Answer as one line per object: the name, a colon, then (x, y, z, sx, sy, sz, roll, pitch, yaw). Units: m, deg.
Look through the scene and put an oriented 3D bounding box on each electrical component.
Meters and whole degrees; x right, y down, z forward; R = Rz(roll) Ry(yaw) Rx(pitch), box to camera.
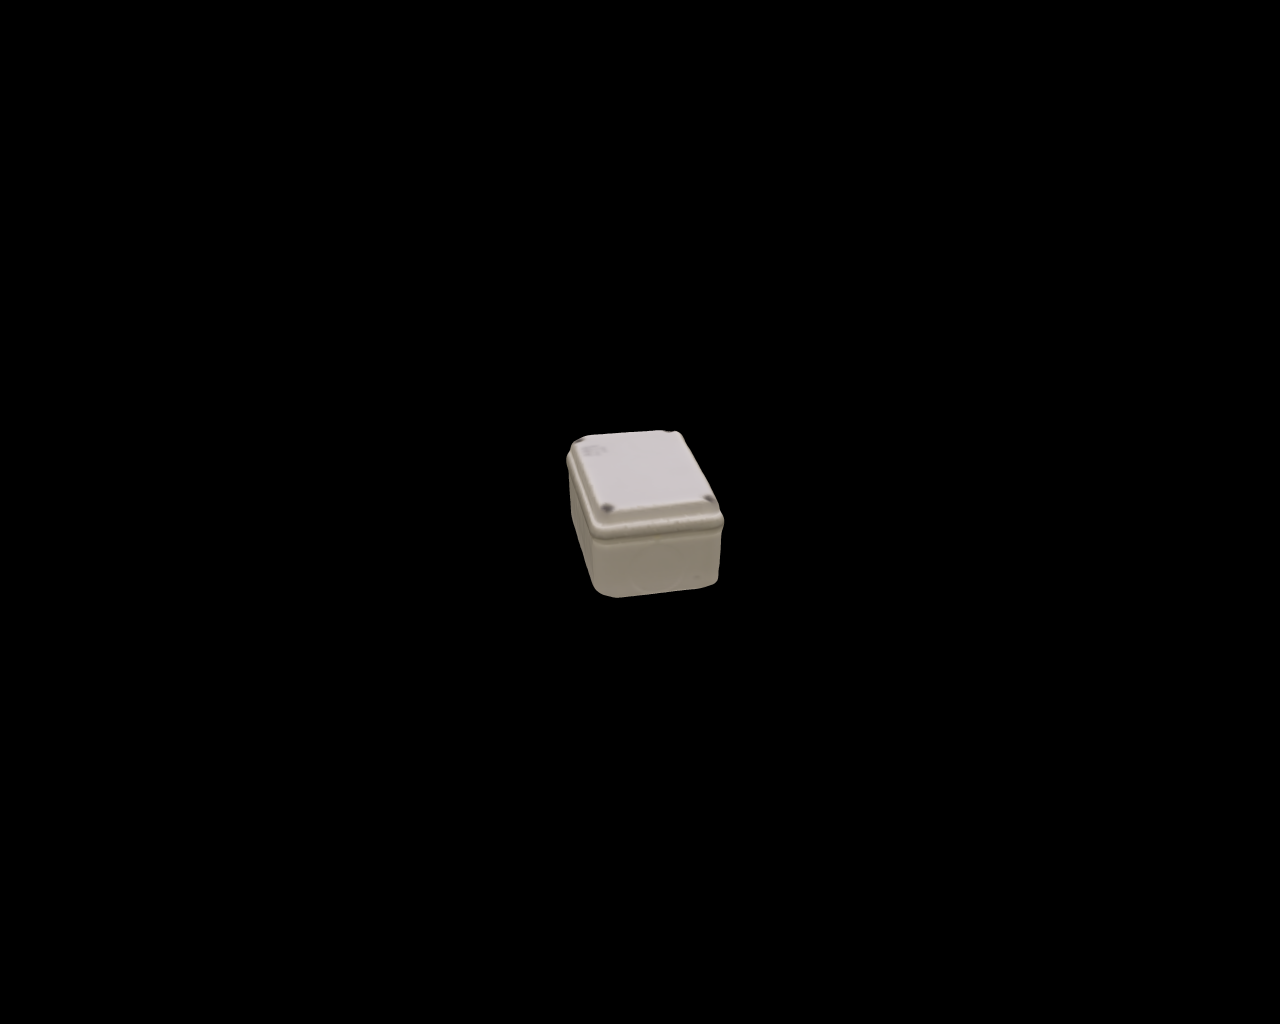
electrical component: (0.001, -0.003, 0.650, 0.078, 0.057, 0.113, -5, 29, -10)
